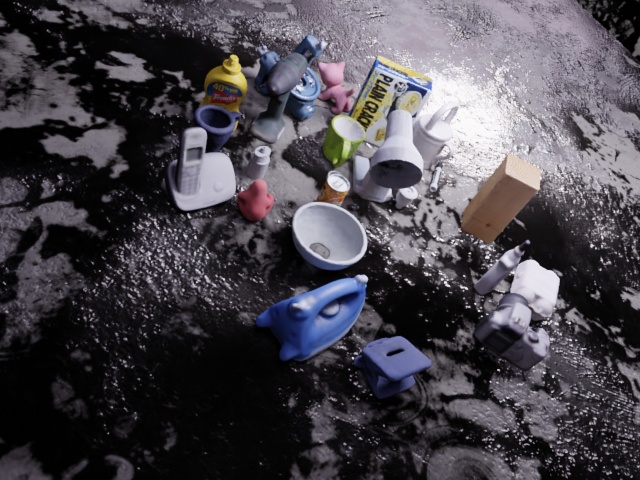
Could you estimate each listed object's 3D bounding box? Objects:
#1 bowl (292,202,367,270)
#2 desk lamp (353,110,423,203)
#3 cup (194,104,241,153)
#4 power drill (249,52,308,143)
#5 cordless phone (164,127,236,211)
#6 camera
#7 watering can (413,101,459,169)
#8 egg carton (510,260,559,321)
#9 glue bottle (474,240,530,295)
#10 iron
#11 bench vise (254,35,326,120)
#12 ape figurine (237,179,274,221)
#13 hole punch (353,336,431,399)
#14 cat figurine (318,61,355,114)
[{"bbox_3d":[0.011,0.004,1.208,0.168,0.074,0.167,14,48,-15],"label":"bowl"},{"bbox_3d":[0.156,-0.185,1.343,0.118,0.213,0.203,14,47,-14],"label":"desk lamp"},{"bbox_3d":[-0.234,-0.244,1.287,0.118,0.095,0.091,-29,69,-40],"label":"cup"},{"bbox_3d":[-0.098,-0.338,1.354,0.075,0.208,0.230,25,46,-4],"label":"power drill"},{"bbox_3d":[-0.230,-0.152,1.148,0.148,0.185,0.094,-22,64,-37],"label":"cordless phone"},{"bbox_3d":[0.429,0.182,1.240,0.143,0.100,0.137,34,46,4],"label":"camera"},{"bbox_3d":[0.294,-0.293,1.516,0.173,0.194,0.101,35,46,6],"label":"watering can"},{"bbox_3d":[0.504,0.116,1.355,0.107,0.069,0.150,31,46,2],"label":"egg carton"},{"bbox_3d":[0.418,0.056,1.292,0.078,0.173,0.037,-28,67,-39],"label":"glue bottle"},{"bbox_3d":[0.016,0.118,1.067,0.259,0.141,0.118,-23,65,-38],"label":"iron"},{"bbox_3d":[-0.077,-0.434,1.438,0.207,0.219,0.121,29,45,0],"label":"bench vise"},{"bbox_3d":[-0.133,-0.091,1.207,0.078,0.092,0.076,19,46,-10],"label":"ape figurine"},{"bbox_3d":[0.134,0.227,1.066,0.109,0.091,0.101,-12,58,-33],"label":"hole punch"},{"bbox_3d":[0.045,-0.427,1.563,0.127,0.117,0.067,45,48,15],"label":"cat figurine"}]
